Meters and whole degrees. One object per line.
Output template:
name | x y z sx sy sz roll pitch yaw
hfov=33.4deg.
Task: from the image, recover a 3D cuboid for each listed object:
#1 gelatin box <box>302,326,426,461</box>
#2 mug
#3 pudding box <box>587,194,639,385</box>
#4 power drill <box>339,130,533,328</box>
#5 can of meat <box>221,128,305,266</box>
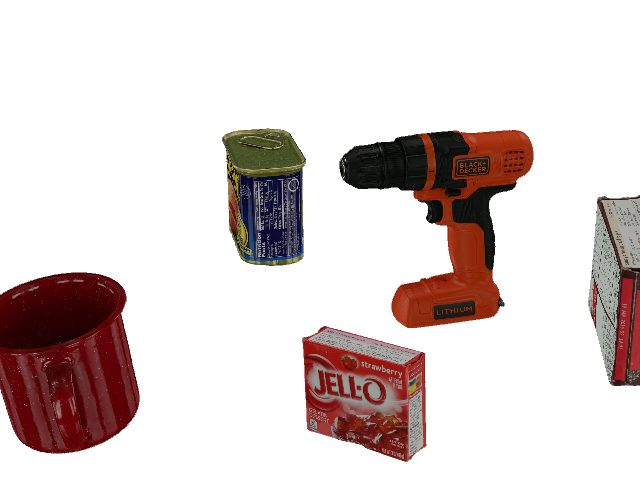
gelatin box | 0.030 0.106 0.747 0.089 0.073 0.030 12 23 35
mug | -0.156 0.083 0.656 0.093 0.081 0.117 -14 28 -12
pudding box | 0.210 0.032 0.724 0.039 0.090 0.113 0 27 4
power drill | 0.107 -0.012 1.008 0.184 0.188 0.057 -5 26 -11
can of meat | -0.046 -0.036 0.867 0.057 0.084 0.102 -6 24 -11
